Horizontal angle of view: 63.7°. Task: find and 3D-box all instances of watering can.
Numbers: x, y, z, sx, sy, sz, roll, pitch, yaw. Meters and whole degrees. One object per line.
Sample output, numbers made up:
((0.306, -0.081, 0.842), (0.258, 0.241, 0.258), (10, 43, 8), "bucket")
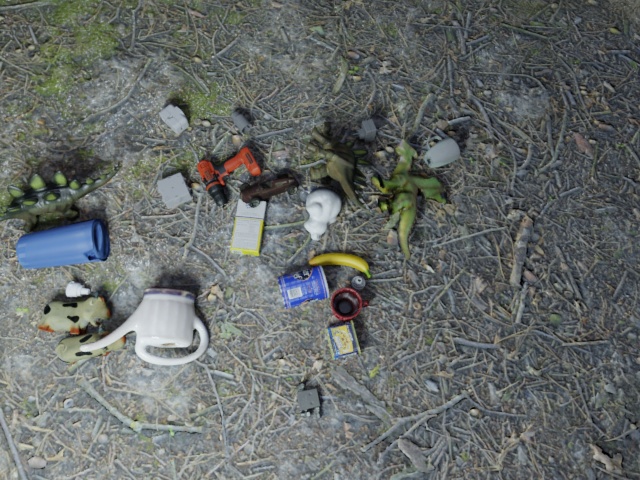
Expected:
((-0.481, 0.237, 1.468), (0.346, 0.229, 0.102), (13, -31, -27), "watering can")

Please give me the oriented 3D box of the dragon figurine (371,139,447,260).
((0.309, -0.144, 1.682), (0.243, 0.416, 0.120), (-12, -19, -14), "dragon figurine")

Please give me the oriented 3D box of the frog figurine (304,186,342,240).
((0.005, -0.082, 1.629), (0.122, 0.162, 0.135), (-5, -24, 23), "frog figurine")
